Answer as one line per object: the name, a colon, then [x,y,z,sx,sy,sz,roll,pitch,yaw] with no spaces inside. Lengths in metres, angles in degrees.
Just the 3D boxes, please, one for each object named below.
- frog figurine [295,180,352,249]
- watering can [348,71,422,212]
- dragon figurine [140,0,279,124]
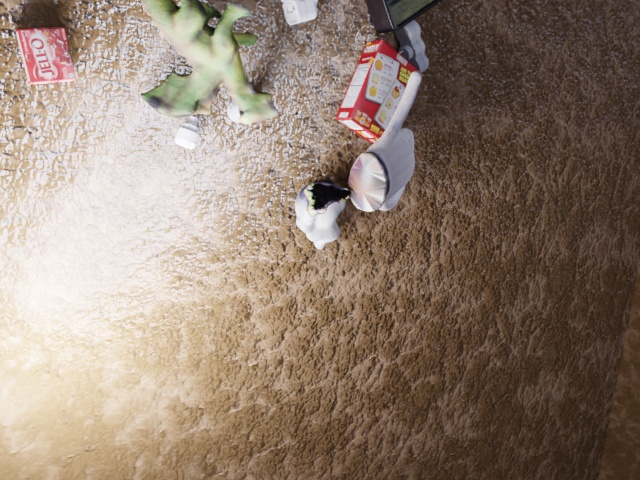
frog figurine: [0.004,-0.062,1.240,0.139,0.123,0.156,-46,159,-28]
watering can: [0.162,-0.207,1.210,0.228,0.105,0.339,-39,141,-42]
dragon figurine: [-0.255,-0.351,0.978,0.408,0.123,0.243,23,90,-20]
